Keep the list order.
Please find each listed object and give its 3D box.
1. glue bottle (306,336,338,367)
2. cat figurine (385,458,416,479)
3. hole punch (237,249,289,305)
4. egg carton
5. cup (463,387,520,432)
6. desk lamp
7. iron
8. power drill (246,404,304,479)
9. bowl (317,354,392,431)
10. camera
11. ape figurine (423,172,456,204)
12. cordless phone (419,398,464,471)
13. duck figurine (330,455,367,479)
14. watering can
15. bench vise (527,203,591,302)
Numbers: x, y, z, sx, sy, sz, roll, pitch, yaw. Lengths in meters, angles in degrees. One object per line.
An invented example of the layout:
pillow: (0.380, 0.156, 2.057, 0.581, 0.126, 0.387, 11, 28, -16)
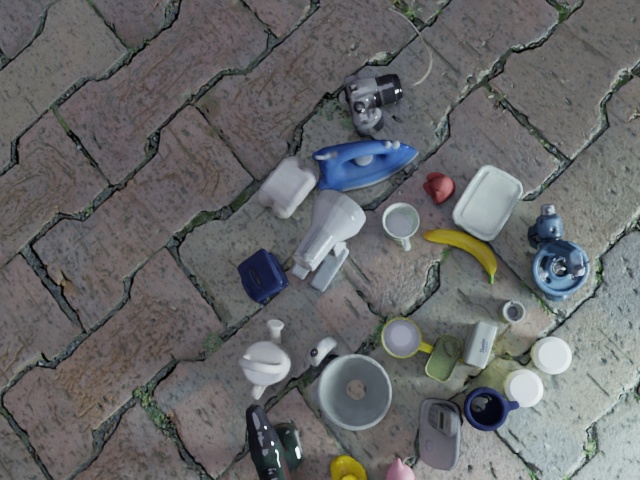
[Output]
glue bottle: (-0.002, 0.249, 1.276, 0.037, 0.173, 0.078, 42, 88, 12)
cat figurine: (0.165, 0.535, 1.236, 0.067, 0.118, 0.128, 21, 84, 11)
hole punch: (-0.139, 0.088, 1.363, 0.101, 0.091, 0.108, -31, 78, 2)
egg carton: (-0.079, -0.131, 1.402, 0.107, 0.069, 0.150, 38, 87, 12)
cup: (0.368, 0.362, 1.250, 0.117, 0.095, 0.092, -10, 79, 6)
desk lamp: (0.012, 0.005, 1.295, 0.117, 0.213, 0.203, 30, 86, 11)
iron: (0.108, -0.200, 1.354, 0.258, 0.141, 0.118, -13, 79, 5)
power drill: (-0.097, 0.459, 1.235, 0.075, 0.208, 0.229, -19, 79, 4)
bowl: (0.080, 0.342, 1.301, 0.167, 0.075, 0.167, -1, 80, 7)
camera: (0.134, -0.346, 1.395, 0.136, 0.101, 0.143, -16, 79, 5)
ape figurine: (0.281, -0.126, 1.344, 0.076, 0.092, 0.078, 3, 81, 8)
cordless phone: (0.259, 0.416, 1.209, 0.094, 0.185, 0.147, 0, 80, 8)
duck figurine: (0.062, 0.532, 1.266, 0.077, 0.086, 0.104, -36, 78, 1)
watering can: (-0.123, 0.267, 1.278, 0.101, 0.194, 0.173, -7, 80, 6)
bench vise: (0.500, 0.025, 1.226, 0.121, 0.220, 0.207, -26, 78, 3)
